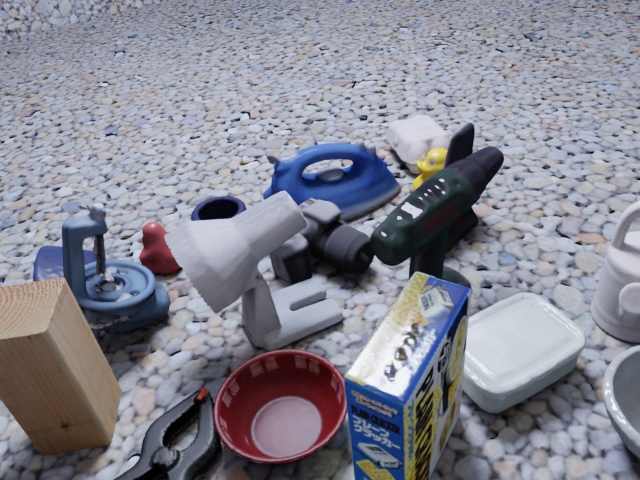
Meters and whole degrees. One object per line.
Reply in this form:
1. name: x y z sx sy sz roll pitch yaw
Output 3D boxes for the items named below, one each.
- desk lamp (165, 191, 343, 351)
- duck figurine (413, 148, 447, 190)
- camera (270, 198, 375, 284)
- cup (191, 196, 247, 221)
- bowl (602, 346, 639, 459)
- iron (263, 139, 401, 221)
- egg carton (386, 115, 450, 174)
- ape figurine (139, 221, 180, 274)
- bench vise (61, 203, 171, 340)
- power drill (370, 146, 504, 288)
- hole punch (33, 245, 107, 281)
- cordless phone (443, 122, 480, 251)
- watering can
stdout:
1. desk lamp: -0.086 0.044 0.780 0.203 0.214 0.117 -21 40 -18
2. duck figurine: 0.223 -0.129 1.058 0.104 0.086 0.077 -9 38 -2
3. camera: 0.008 0.003 0.909 0.136 0.101 0.143 27 49 35
4. cup: -0.151 -0.008 0.952 0.117 0.095 0.092 27 49 35
5. bowl: 0.392 0.198 0.626 0.167 0.075 0.167 -4 38 3
6. iron: 0.025 -0.118 1.028 0.258 0.142 0.118 -16 39 -11
7. egg carton: 0.198 -0.196 1.161 0.107 0.069 0.150 -15 39 -10
8. ape figurine: -0.268 0.008 0.952 0.078 0.092 0.075 -33 45 -29
9. bench vise: -0.320 0.068 0.779 0.121 0.220 0.208 24 47 33
10. power drill: 0.169 -0.004 0.807 0.230 0.209 0.075 -30 44 -27
11. hole punch: -0.390 0.055 0.910 0.101 0.091 0.108 -14 39 -9
12. cordless phone: 0.201 -0.090 0.931 0.093 0.185 0.148 21 46 31
13. watering can: 0.418 0.037 0.730 0.100 0.194 0.173 3 39 12
